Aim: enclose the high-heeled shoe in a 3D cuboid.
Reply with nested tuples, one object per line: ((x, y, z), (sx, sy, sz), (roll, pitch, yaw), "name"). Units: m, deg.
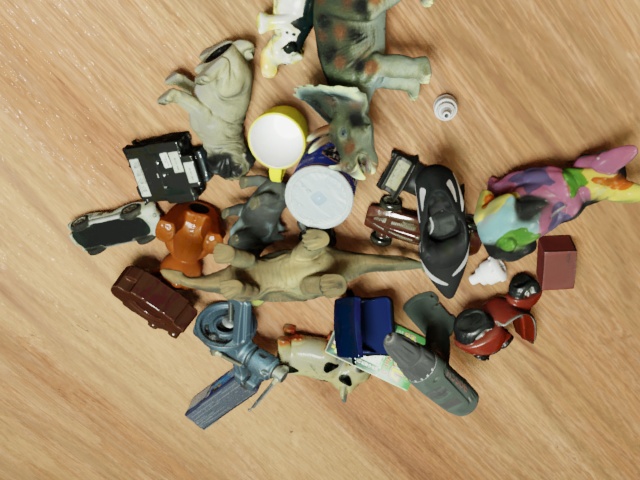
((0.191, 0.001, 0.815), (0.086, 0.145, 0.248), (-13, 108, 9), "high-heeled shoe")

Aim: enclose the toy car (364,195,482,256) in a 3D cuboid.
((0.176, -0.014, 0.917), (0.202, 0.053, 0.089), (14, 124, 1), "toy car")

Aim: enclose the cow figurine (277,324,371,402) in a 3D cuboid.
((0.008, 0.250, 1.083), (0.195, 0.085, 0.127), (9, 115, 2), "cow figurine")

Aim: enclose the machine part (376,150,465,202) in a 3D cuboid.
((0.168, -0.090, 0.883), (0.139, 0.039, 0.084), (23, 114, -1), "machine part")

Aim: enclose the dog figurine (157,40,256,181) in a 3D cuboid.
((-0.136, -0.199, 0.853), (0.172, 0.121, 0.190), (-21, 128, 25), "dog figurine")

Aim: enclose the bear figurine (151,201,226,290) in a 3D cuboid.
((-0.249, 0.030, 0.979), (0.120, 0.132, 0.195), (18, 116, -13), "bear figurine")

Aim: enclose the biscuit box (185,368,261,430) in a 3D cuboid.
((-0.212, 0.343, 1.192), (0.062, 0.059, 0.202), (44, 118, -13), "biscuit box")

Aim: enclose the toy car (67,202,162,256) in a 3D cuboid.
((-0.386, -0.023, 1.017), (0.202, 0.056, 0.073), (-11, 123, 18), "toy car")

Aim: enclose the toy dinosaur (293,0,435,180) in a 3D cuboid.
((0.053, -0.294, 0.731), (0.192, 0.131, 0.404), (-3, 111, -2), "toy dinosaur")

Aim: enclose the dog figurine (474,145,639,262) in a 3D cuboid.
((0.355, -0.060, 0.789), (0.219, 0.191, 0.108), (-17, 110, 36), "dog figurine")

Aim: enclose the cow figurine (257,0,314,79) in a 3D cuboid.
((-0.042, -0.315, 0.775), (0.098, 0.068, 0.167), (4, 123, -6), "cow figurine")

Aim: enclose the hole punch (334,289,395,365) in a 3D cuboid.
((0.063, 0.155, 0.960), (0.116, 0.092, 0.142), (-13, 78, 45), "hole punch")

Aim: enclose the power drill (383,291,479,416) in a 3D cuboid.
((0.191, 0.181, 0.938), (0.086, 0.207, 0.232), (-37, 110, 20), "power drill")

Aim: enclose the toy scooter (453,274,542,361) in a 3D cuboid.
((0.328, 0.155, 0.958), (0.184, 0.075, 0.135), (-36, 122, -3), "toy scooter")

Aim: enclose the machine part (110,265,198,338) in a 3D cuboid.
((-0.323, 0.121, 1.041), (0.179, 0.056, 0.179), (25, 152, 14), "machine part")

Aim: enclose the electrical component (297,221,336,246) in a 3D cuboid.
((-0.002, -0.003, 0.972), (0.063, 0.021, 0.093), (-18, 117, 19), "electrical component")

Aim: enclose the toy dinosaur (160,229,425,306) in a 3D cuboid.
((-0.019, 0.051, 0.885), (0.472, 0.198, 0.105), (-1, 80, -6), "toy dinosaur")

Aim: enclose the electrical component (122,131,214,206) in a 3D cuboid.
((-0.256, -0.123, 0.931), (0.134, 0.058, 0.114), (-3, 121, 12), "electrical component")

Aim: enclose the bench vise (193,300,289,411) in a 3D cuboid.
((-0.153, 0.176, 1.025), (0.224, 0.129, 0.240), (35, 136, 30), "bench vise")

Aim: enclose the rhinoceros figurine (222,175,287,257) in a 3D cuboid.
((-0.108, -0.031, 0.933), (0.112, 0.073, 0.190), (-5, 137, -36), "rhinoceros figurine")
